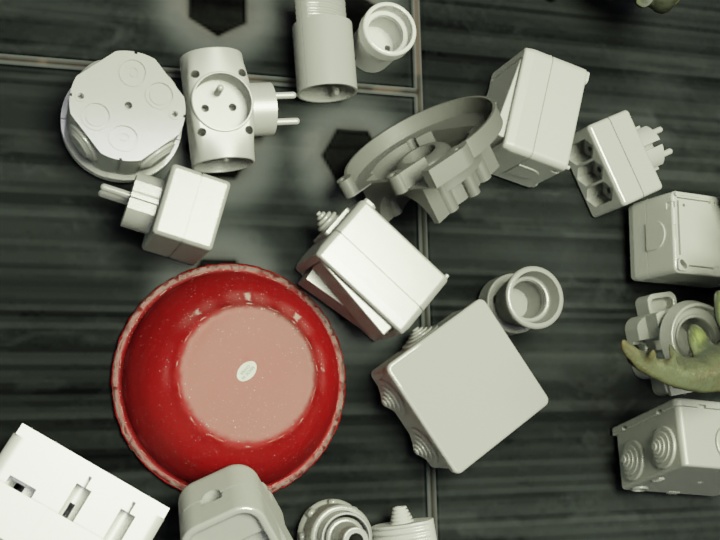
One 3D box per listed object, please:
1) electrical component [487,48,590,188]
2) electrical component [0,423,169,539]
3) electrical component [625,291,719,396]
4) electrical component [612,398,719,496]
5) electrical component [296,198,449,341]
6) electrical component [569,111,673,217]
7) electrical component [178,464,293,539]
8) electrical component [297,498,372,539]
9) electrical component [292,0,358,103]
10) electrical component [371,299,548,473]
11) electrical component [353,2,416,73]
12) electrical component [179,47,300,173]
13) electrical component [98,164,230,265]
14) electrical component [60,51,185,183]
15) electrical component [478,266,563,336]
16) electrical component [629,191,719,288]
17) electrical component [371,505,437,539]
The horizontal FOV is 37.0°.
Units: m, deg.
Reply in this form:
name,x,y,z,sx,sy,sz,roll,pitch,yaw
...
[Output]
name,x,y,z,sx,sy,sz,roll,pitch,yaw
electrical component,0.124,-0.119,0.800,0.061,0.062,0.096,18,76,-15
electrical component,-0.173,0.139,0.612,0.089,0.150,0.061,33,71,-10
electrical component,0.241,0.054,0.811,0.058,0.057,0.078,-8,83,-19
electrical component,0.244,0.131,0.778,0.100,0.099,0.048,7,66,-17
electrical component,0.000,0.000,0.739,0.096,0.062,0.061,43,71,-7
electrical component,0.208,-0.088,0.829,0.077,0.047,0.065,-24,89,-20
electrical component,-0.073,0.173,0.674,0.054,0.059,0.095,-25,115,-1
electrical component,-0.012,0.175,0.705,0.048,0.062,0.048,3,80,-18
electrical component,-0.026,-0.165,0.768,0.043,0.043,0.081,-2,81,-18
electrical component,0.068,0.082,0.754,0.100,0.048,0.099,-34,92,-20
electrical component,0.015,-0.167,0.780,0.040,0.046,0.040,3,80,-18
electrical component,-0.081,-0.110,0.741,0.079,0.044,0.077,-5,82,-19
electrical component,-0.132,-0.041,0.701,0.077,0.066,0.047,18,77,-15
electrical component,-0.156,-0.101,0.711,0.080,0.051,0.080,3,80,-18
electrical component,0.114,0.023,0.776,0.045,0.055,0.045,3,80,-18
electrical component,0.259,-0.021,0.831,0.096,0.061,0.061,5,79,-25
electrical component,0.033,0.200,0.726,0.043,0.043,0.081,-7,83,-19
